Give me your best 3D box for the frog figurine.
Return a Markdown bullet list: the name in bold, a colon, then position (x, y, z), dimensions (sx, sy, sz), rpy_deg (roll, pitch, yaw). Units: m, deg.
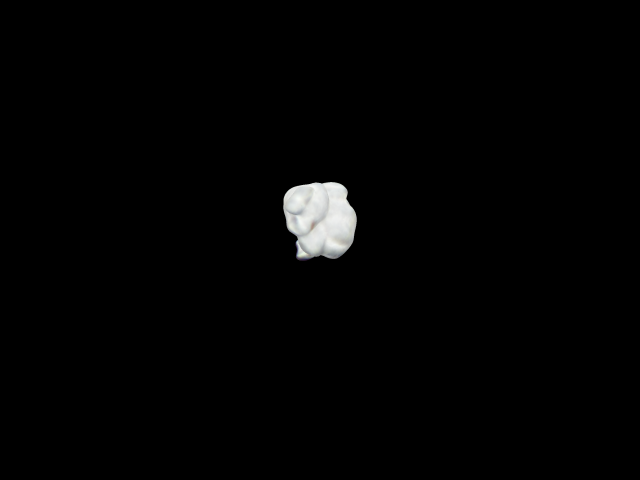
- **frog figurine**: position (0.003, -0.043, 0.850), dimensions (0.123, 0.140, 0.156), rpy_deg (25, -26, 13)
